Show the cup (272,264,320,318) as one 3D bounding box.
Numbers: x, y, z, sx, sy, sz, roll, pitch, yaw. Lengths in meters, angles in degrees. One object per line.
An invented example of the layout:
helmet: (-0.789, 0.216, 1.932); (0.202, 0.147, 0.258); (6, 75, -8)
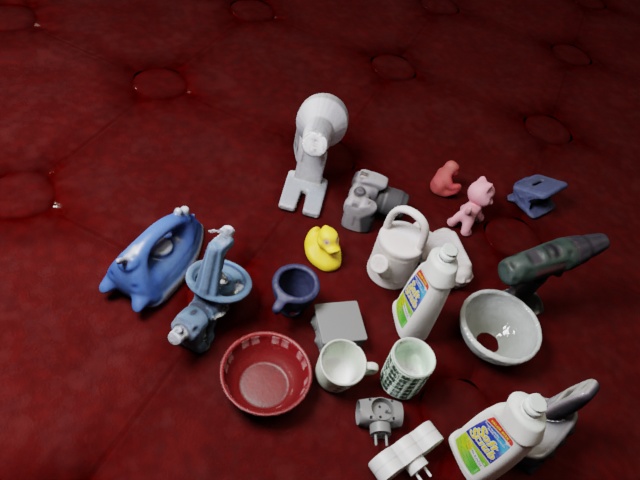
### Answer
cup: (-0.057, 0.116, 1.101); (0.091, 0.095, 0.118); (29, 51, 13)

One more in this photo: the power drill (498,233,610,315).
power drill: (0.453, 0.073, 1.172); (0.230, 0.208, 0.075); (-10, 53, -20)

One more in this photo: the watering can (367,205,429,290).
watering can: (0.163, 0.013, 1.169); (0.101, 0.194, 0.173); (18, 49, 3)

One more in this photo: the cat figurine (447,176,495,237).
cat figurine: (0.367, -0.089, 1.350); (0.067, 0.118, 0.128); (34, 52, 16)

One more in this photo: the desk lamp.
desk lamp: (-0.012, -0.197, 1.295); (0.118, 0.213, 0.203); (13, 49, -1)

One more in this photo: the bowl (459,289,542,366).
bowl: (0.349, 0.186, 1.143); (0.167, 0.075, 0.167); (6, 49, -7)

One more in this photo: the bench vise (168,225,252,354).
bench vise: (-0.186, 0.090, 1.012); (0.121, 0.220, 0.207); (12, 49, -2)

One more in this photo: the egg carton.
egg carton: (0.264, 0.040, 1.251); (0.107, 0.069, 0.150); (-6, 52, -17)

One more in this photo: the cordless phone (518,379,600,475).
cordless phone: (0.391, 0.306, 0.977); (0.094, 0.185, 0.148); (41, 54, 22)

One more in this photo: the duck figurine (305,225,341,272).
duck figurine: (0.011, 0.004, 1.215); (0.078, 0.086, 0.104); (-16, 55, -23)

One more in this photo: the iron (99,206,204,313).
iron: (-0.306, 0.009, 1.106); (0.118, 0.141, 0.259); (27, 50, 11)

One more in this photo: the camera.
camera: (0.131, -0.091, 1.312); (0.136, 0.101, 0.143); (18, 49, 3)

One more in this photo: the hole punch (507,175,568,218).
hole punch: (0.543, -0.123, 1.435); (0.109, 0.091, 0.101); (-24, 59, -28)

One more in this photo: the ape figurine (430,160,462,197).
ape figurine: (0.315, -0.156, 1.412); (0.076, 0.092, 0.077); (-3, 51, -14)

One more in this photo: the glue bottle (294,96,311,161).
glue bottle: (-0.034, -0.271, 1.380); (0.037, 0.173, 0.078); (1, 50, -11)
